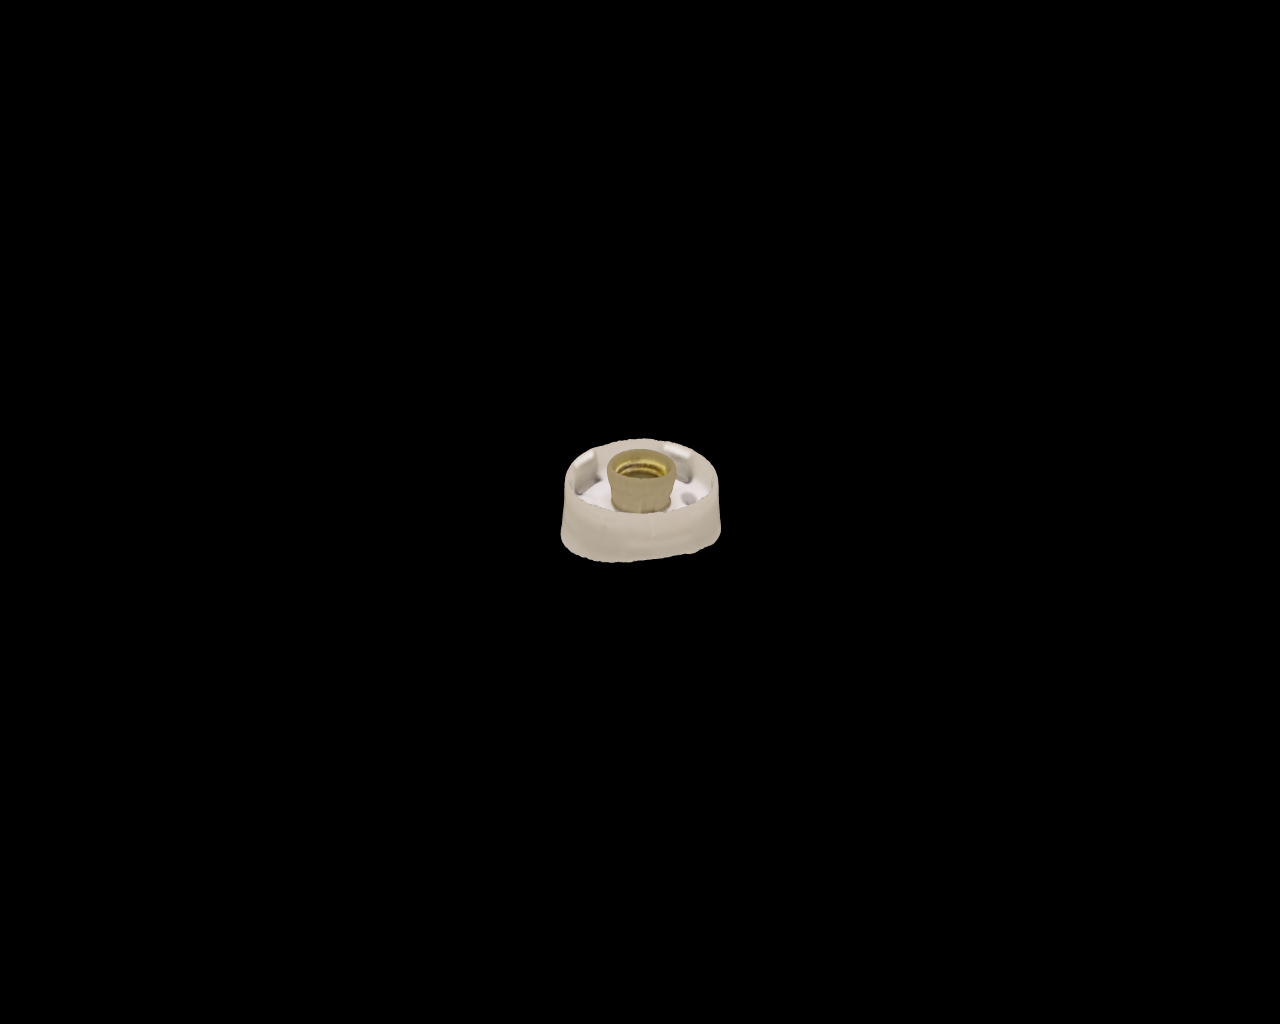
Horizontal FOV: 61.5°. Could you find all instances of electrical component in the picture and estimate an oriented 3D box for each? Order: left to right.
[{"bbox_3d":[0.001,-0.003,0.650,0.099,0.064,0.099,0,33,0],"label":"electrical component"}]
